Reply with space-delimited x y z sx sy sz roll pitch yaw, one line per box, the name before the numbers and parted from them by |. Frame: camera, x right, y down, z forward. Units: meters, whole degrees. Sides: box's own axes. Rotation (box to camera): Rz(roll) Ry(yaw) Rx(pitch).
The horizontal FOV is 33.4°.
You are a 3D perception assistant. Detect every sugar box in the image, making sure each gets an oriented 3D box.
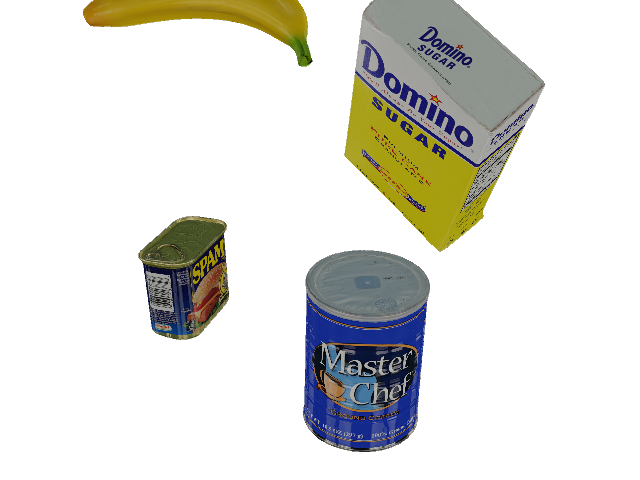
sugar box | 0.061 -0.065 0.600 0.048 0.093 0.176 -42 -14 -12

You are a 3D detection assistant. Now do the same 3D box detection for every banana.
banana | -0.091 -0.186 0.852 0.198 0.069 0.037 12 -41 16

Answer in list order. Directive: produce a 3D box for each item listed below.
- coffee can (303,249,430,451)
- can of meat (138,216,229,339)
coffee can | 0.037 0.093 0.912 0.103 0.140 0.103 1 30 -1
can of meat | -0.129 0.036 1.035 0.057 0.084 0.102 8 28 19
